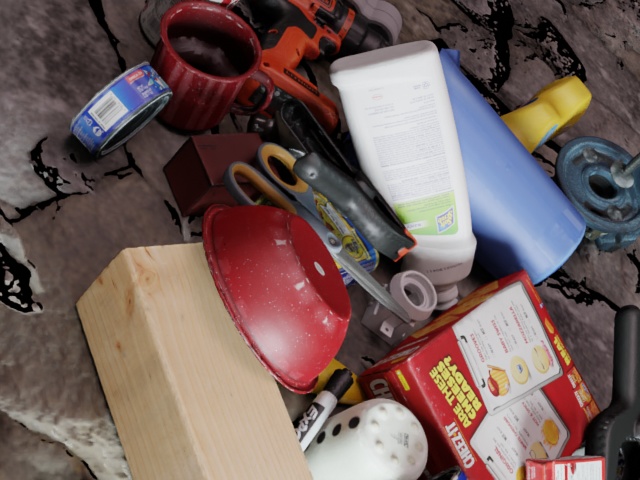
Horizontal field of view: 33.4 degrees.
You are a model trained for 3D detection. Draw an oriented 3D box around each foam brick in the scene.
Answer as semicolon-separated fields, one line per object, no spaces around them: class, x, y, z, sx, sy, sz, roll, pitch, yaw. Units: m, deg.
foam brick;-0.086;-0.058;0.931;0.078;0.051;0.053;-7;64;-42

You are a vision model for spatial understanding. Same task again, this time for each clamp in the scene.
clamp;0.290;0.172;0.999;0.209;0.036;0.164;-40;106;-42
clamp;0.022;-0.049;0.928;0.171;0.039;0.120;45;22;-38

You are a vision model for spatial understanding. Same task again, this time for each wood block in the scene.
wood block;-0.092;0.114;0.772;0.090;0.090;0.206;-5;64;-42

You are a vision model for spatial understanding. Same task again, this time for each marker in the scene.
marker;-0.010;0.148;0.843;0.020;0.020;0.121;43;59;-6

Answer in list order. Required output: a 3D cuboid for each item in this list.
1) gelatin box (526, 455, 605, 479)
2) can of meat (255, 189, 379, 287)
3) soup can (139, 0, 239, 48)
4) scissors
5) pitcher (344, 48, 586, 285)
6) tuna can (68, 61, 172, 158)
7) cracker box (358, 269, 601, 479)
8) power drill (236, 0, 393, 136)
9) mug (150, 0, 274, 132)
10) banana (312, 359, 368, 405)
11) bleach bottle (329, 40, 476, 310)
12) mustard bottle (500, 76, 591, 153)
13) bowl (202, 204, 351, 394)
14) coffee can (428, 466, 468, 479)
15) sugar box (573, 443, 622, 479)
gelatin box;0.207;0.221;0.901;0.089;0.030;0.073;9;79;-46
can of meat;-0.006;0.001;0.949;0.083;0.058;0.102;-19;73;-47
soup can;-0.116;-0.224;0.987;0.068;0.102;0.068;21;49;-27
scissors;0.005;-0.013;0.912;0.201;0.016;0.096;34;41;-18
pitcher;0.145;-0.058;1.077;0.243;0.149;0.145;46;27;-8
tuna can;-0.163;-0.106;0.877;0.034;0.086;0.086;49;42;-3
cracker box;0.148;0.142;0.950;0.213;0.072;0.164;-29;91;-47
power drill;-0.005;-0.182;1.084;0.184;0.057;0.187;29;43;-15
mug;-0.098;-0.147;0.951;0.117;0.082;0.093;21;49;-14
banana;-0.035;0.070;0.890;0.198;0.037;0.069;51;42;2
bleach bottle;0.084;-0.051;0.991;0.068;0.102;0.251;-86;164;-70
mustard bottle;0.231;-0.123;1.204;0.058;0.096;0.191;53;43;3
bowl;-0.023;0.032;0.810;0.162;0.055;0.162;54;17;-25
coffee can;0.107;0.261;0.819;0.102;0.103;0.140;-28;80;-47
sugar box;0.326;0.223;1.068;0.175;0.048;0.093;-14;72;-46
